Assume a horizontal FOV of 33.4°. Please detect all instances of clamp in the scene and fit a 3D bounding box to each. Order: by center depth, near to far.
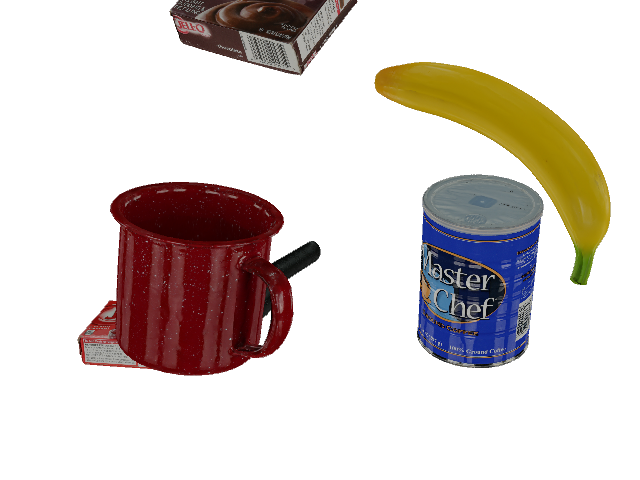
[{"bbox_3d":[-0.070,0.049,1.251,0.120,0.039,0.171,-6,37,19],"label":"clamp"}]

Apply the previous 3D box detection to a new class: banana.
[{"bbox_3d":[0.121,-0.063,0.691,0.069,0.198,0.037,-45,-17,5],"label":"banana"}]

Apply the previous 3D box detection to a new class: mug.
[{"bbox_3d":[-0.061,0.025,0.582,0.117,0.081,0.093,22,26,33],"label":"mug"}]

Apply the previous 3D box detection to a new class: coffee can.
[{"bbox_3d":[0.139,0.026,0.943,0.103,0.140,0.103,-1,29,0],"label":"coffee can"}]

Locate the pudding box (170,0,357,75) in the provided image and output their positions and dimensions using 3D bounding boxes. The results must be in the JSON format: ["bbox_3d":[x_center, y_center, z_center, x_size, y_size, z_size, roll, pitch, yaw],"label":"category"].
[{"bbox_3d":[-0.042,-0.177,0.804,0.114,0.090,0.039,21,-30,23],"label":"pudding box"}]

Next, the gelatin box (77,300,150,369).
[{"bbox_3d":[-0.150,0.078,0.903,0.089,0.030,0.073,3,21,10],"label":"gelatin box"}]
